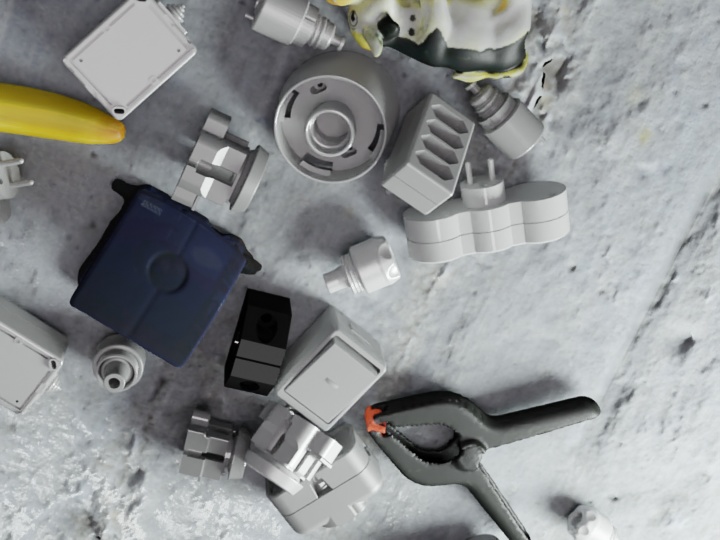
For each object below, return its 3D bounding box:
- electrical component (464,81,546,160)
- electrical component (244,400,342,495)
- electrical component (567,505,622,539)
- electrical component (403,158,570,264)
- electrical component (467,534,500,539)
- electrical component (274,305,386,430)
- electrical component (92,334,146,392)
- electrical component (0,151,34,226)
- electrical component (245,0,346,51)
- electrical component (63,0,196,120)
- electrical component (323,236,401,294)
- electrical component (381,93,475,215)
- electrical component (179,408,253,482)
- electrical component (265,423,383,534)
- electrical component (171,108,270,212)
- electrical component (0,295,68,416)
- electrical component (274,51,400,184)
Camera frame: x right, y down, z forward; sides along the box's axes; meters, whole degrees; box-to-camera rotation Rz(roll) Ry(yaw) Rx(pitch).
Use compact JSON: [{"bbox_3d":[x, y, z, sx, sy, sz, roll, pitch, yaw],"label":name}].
[{"bbox_3d":[0.115,-0.125,0.878,0.040,0.040,0.078,-44,109,10],"label":"electrical component"},{"bbox_3d":[-0.063,0.156,0.927,0.057,0.078,0.058,-55,145,-13],"label":"electrical component"},{"bbox_3d":[0.231,0.254,1.039,0.061,0.035,0.035,33,104,-20],"label":"electrical component"},{"bbox_3d":[0.104,-0.057,0.896,0.138,0.052,0.073,-11,111,-2],"label":"electrical component"},{"bbox_3d":[0.073,0.290,1.024,0.138,0.052,0.073,-28,111,4],"label":"electrical component"},{"bbox_3d":[-0.031,0.091,0.932,0.062,0.061,0.096,40,102,-18],"label":"electrical component"},{"bbox_3d":[-0.204,0.082,0.907,0.043,0.062,0.043,-2,110,-6],"label":"electrical component"},{"bbox_3d":[-0.292,-0.071,0.837,0.079,0.043,0.077,-7,122,17],"label":"electrical component"},{"bbox_3d":[-0.048,-0.192,0.834,0.078,0.040,0.040,23,106,-15],"label":"electrical component"},{"bbox_3d":[-0.171,-0.170,0.820,0.096,0.061,0.061,-42,110,1],"label":"electrical component"},{"bbox_3d":[0.000,0.000,0.911,0.062,0.043,0.043,-23,112,4],"label":"electrical component"},{"bbox_3d":[0.045,-0.086,0.872,0.047,0.083,0.076,33,142,-17],"label":"electrical component"},{"bbox_3d":[-0.127,0.159,0.956,0.055,0.048,0.066,14,109,-4],"label":"electrical component"},{"bbox_3d":[-0.030,0.192,0.974,0.095,0.053,0.059,-32,111,6],"label":"electrical component"},{"bbox_3d":[-0.109,-0.081,0.860,0.057,0.058,0.078,24,106,-12],"label":"electrical component"},{"bbox_3d":[-0.289,0.070,0.893,0.096,0.061,0.061,36,100,-19],"label":"electrical component"},{"bbox_3d":[-0.020,-0.121,0.864,0.099,0.064,0.099,3,117,6],"label":"electrical component"}]
